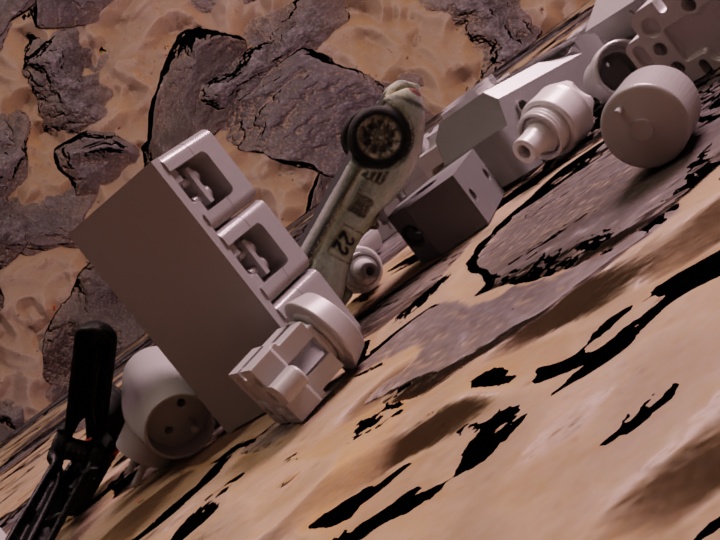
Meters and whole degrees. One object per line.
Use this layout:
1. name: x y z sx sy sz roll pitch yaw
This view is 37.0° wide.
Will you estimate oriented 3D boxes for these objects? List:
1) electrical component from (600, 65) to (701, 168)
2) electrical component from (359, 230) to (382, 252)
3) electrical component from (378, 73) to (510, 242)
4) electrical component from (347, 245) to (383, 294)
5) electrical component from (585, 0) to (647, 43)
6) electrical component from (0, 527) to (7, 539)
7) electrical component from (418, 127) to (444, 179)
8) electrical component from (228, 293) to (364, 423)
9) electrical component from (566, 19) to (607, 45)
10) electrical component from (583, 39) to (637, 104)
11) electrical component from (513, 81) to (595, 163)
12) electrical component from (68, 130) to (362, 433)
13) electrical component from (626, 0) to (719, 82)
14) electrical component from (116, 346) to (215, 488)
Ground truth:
1. electrical component: 0.141 -0.077 0.509 0.040 0.040 0.078 -33 7 36
2. electrical component: -0.024 -0.010 0.920 0.081 0.043 0.043 -41 7 -28
3. electrical component: 0.078 -0.111 1.017 0.186 0.060 0.105 -36 6 12
4. electrical component: 0.000 0.000 0.756 0.035 0.035 0.061 -38 9 -10
5. electrical component: 0.239 -0.216 0.698 0.186 0.060 0.105 -23 42 65
6. electrical component: -0.258 0.198 0.669 0.089 0.050 0.055 -36 7 16
7. electrical component: 0.094 -0.106 0.908 0.050 0.055 0.089 -30 9 48
8. electrical component: -0.031 0.045 0.550 0.055 0.048 0.066 -48 9 -21
9. electrical component: 0.215 -0.193 0.894 0.080 0.051 0.080 -37 6 5
10. electrical component: 0.177 -0.135 0.746 0.040 0.040 0.046 -37 0 -1
11. electrical component: 0.124 -0.093 0.708 0.062 0.043 0.043 -43 8 -33
12. electrical component: -0.081 0.006 0.626 0.089 0.150 0.061 -32 9 38
13. electrical component: 0.202 -0.151 0.633 0.057 0.058 0.078 -45 9 -33
14. electrical component: -0.128 0.098 0.676 0.079 0.043 0.077 -65 28 8
